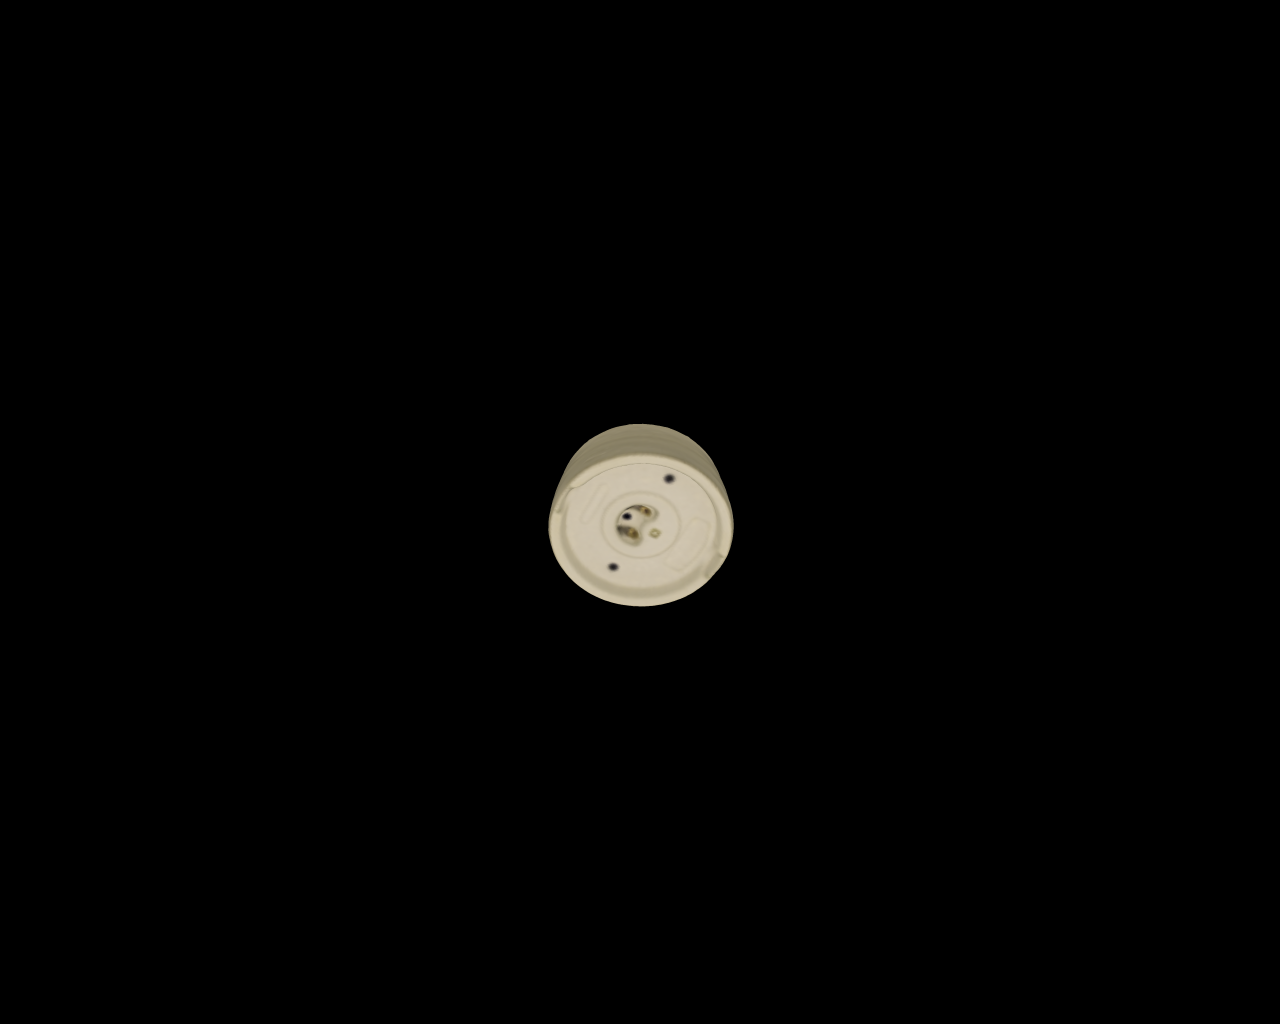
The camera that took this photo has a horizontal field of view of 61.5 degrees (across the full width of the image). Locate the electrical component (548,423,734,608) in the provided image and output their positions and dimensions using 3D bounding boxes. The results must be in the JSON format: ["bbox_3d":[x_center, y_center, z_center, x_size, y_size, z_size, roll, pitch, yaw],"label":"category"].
[{"bbox_3d":[0.001,-0.003,0.650,0.108,0.108,0.060,0,32,0],"label":"electrical component"}]
